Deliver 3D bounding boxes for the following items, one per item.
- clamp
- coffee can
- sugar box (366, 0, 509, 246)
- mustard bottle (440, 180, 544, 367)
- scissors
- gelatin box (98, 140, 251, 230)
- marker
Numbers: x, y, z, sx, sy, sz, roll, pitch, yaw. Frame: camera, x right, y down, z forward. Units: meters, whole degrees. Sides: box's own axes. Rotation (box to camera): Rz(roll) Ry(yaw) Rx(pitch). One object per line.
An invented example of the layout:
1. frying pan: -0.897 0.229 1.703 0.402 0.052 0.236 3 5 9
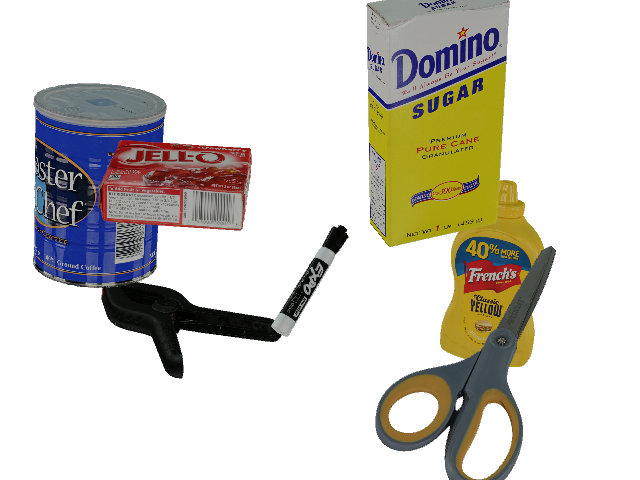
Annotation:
1. clamp: -0.169 0.087 1.153 0.210 0.036 0.164 19 21 27
2. coffee can: -0.180 -0.046 0.865 0.103 0.140 0.103 6 22 -2
3. sugar box: 0.083 -0.087 0.766 0.093 0.176 0.048 -13 36 -15
4. mustard bottle: 0.183 0.032 1.113 0.096 0.192 0.058 12 17 22
5. scissors: 0.093 0.069 0.671 0.096 0.016 0.201 8 46 10
6. gelatin box: -0.090 -0.037 0.677 0.089 0.030 0.073 4 26 -2
7. marker: -0.008 0.037 1.020 0.020 0.121 0.020 29 -17 10
